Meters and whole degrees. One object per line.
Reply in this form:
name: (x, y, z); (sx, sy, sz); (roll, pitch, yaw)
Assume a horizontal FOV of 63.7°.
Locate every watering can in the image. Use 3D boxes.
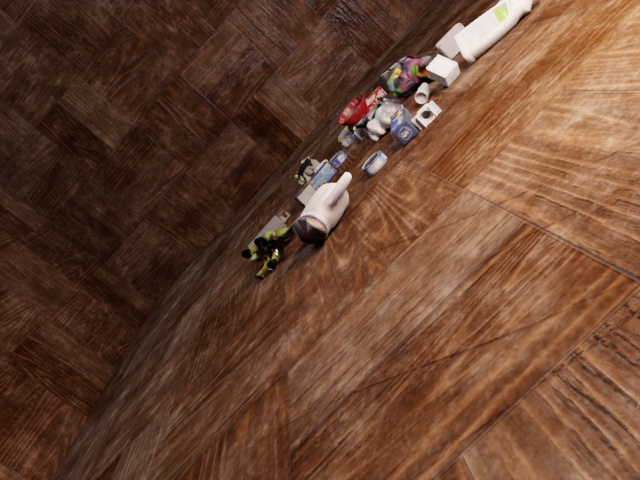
watering can: (0.005, -0.078, 1.558); (0.228, 0.104, 0.342); (-56, 2, -25)

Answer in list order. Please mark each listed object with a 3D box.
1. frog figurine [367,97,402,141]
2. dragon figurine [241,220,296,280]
frog figurine: (0.235, -0.431, 1.855); (0.139, 0.123, 0.157); (-123, 39, -68)
dragon figurine: (-0.137, -0.008, 1.782); (0.404, 0.122, 0.248); (-38, 9, 38)
